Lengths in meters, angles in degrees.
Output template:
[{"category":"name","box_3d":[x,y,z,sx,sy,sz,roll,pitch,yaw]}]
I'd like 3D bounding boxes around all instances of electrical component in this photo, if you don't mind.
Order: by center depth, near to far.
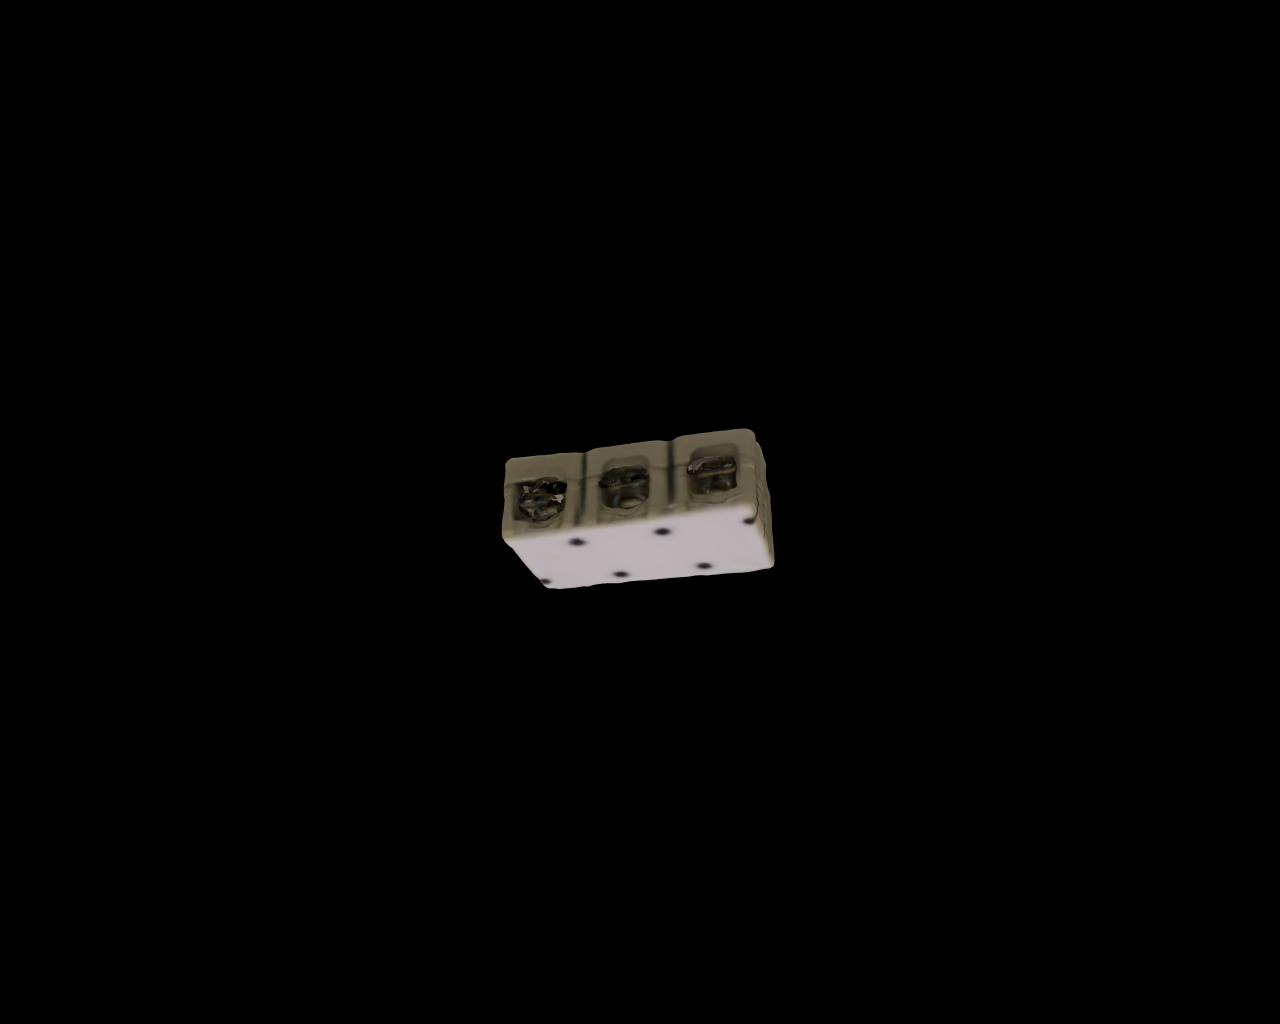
[{"category":"electrical component","box_3d":[0.001,-0.003,0.650,0.150,0.062,0.089,-6,-28,12]}]
